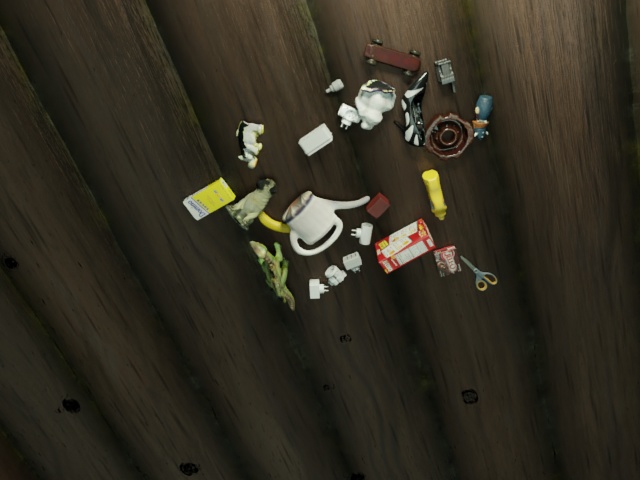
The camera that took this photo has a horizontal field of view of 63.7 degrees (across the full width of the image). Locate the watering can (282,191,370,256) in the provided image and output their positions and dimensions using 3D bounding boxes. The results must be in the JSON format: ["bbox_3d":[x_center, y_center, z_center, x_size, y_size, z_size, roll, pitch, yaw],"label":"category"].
[{"bbox_3d":[0.006,-0.099,1.960,0.347,0.105,0.222,-45,107,4],"label":"watering can"}]

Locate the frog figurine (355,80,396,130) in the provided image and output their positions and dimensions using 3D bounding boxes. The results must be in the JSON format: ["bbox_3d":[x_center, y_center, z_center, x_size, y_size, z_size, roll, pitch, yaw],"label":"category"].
[{"bbox_3d":[0.190,-0.467,1.790,0.137,0.125,0.155,-6,132,-13],"label":"frog figurine"}]

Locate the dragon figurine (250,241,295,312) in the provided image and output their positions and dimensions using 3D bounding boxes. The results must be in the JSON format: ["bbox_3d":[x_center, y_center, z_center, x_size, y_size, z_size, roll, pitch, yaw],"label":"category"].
[{"bbox_3d":[-0.168,0.163,1.999,0.122,0.247,0.404,-23,111,5],"label":"dragon figurine"}]
